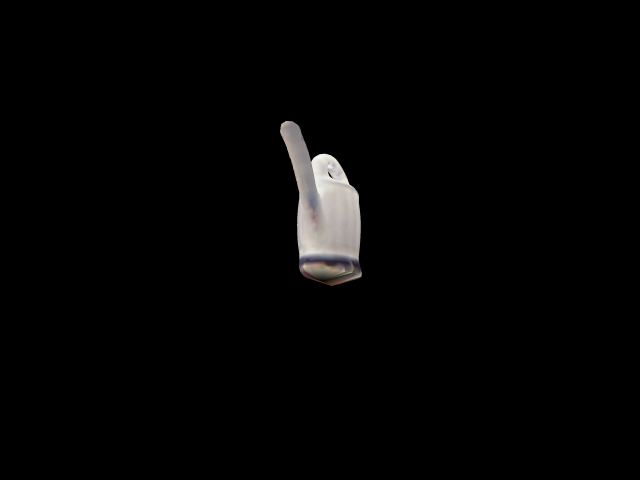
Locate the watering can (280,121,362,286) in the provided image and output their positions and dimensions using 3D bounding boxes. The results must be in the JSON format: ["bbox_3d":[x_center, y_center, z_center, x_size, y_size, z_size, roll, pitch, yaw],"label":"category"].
[{"bbox_3d":[0.003,-0.043,0.850,0.104,0.227,0.344,-5,-14,19],"label":"watering can"}]
